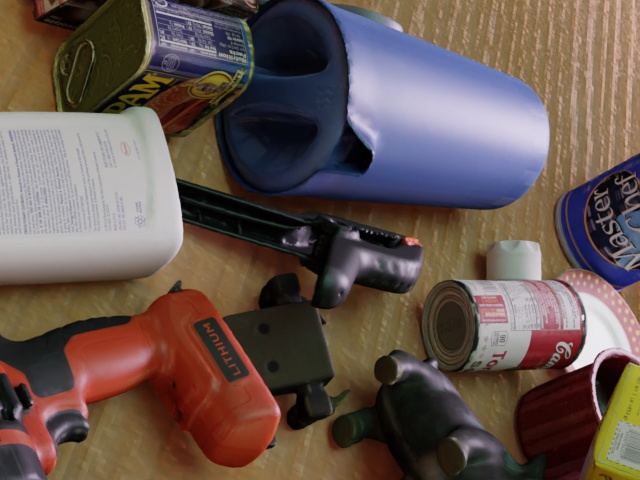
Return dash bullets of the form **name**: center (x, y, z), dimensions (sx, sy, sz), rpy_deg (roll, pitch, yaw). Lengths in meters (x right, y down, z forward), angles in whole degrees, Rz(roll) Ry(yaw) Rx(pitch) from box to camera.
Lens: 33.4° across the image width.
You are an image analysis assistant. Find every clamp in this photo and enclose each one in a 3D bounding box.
- **clamp**: center (-0.005, 0.001, 0.695), dimensions (0.165, 0.036, 0.209), rpy_deg (27, 12, 29)

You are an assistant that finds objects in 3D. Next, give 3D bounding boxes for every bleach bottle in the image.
- **bleach bottle**: center (-0.197, -0.026, 0.553), dimensions (0.250, 0.068, 0.102), rpy_deg (0, 66, -39)

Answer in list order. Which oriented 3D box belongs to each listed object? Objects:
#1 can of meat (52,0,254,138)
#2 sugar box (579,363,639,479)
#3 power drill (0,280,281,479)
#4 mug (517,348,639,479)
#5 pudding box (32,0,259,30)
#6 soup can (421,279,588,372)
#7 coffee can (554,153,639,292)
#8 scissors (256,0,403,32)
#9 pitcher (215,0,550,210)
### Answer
- **can of meat**: center (-0.101, -0.105, 0.655), dimensions (0.083, 0.102, 0.057), rpy_deg (5, 67, -43)
- **sugar box**: center (0.189, 0.176, 0.703), dimensions (0.048, 0.176, 0.093), rpy_deg (19, 42, 19)
- **power drill**: center (-0.112, 0.091, 0.531), dimensions (0.187, 0.057, 0.184), rpy_deg (-2, 48, -46)
- **mug**: center (0.212, 0.141, 0.803), dimensions (0.117, 0.082, 0.093), rpy_deg (23, 53, -30)
- **pudding box**: center (-0.109, -0.156, 0.671), dimensions (0.113, 0.090, 0.039), rpy_deg (8, 71, -49)
- **soup can**: center (0.134, 0.062, 0.779), dimensions (0.102, 0.069, 0.068), rpy_deg (2, 65, -29)
- **coffee can**: center (0.291, -0.026, 0.928), dimensions (0.102, 0.141, 0.103), rpy_deg (21, 54, -32)
- **scissors**: center (-0.022, -0.175, 0.783), dimensions (0.201, 0.096, 0.016), rpy_deg (17, 85, -37)
- **pitcher**: center (0.049, -0.092, 0.774), dimensions (0.242, 0.145, 0.149), rpy_deg (6, 75, -43)
